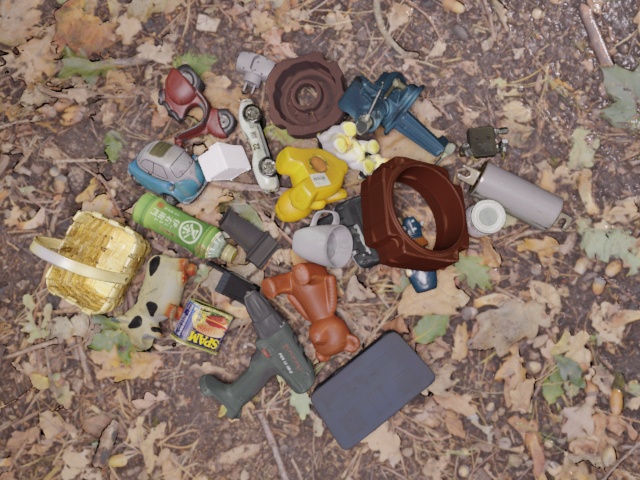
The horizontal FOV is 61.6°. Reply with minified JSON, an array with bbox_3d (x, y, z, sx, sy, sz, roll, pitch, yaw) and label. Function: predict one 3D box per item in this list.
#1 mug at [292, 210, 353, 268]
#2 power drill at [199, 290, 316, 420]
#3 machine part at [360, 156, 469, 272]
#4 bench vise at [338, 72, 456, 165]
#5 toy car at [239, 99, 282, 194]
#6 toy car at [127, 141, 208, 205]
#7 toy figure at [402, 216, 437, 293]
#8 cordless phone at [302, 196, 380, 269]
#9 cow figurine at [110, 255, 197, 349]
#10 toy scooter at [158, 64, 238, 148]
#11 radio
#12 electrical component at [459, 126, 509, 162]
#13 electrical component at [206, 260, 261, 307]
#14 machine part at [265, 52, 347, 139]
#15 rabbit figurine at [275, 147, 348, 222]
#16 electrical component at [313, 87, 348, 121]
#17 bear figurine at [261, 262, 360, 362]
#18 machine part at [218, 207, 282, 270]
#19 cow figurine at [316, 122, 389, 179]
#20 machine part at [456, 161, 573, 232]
[{"bbox_3d":[-0.002,-0.003,1.038,0.107,0.081,0.109,3,94,40],"label":"mug"},{"bbox_3d":[-0.135,0.236,1.054,0.207,0.086,0.232,-40,105,-3],"label":"power drill"},{"bbox_3d":[0.183,-0.048,1.020,0.201,0.087,0.201,9,68,-27],"label":"machine part"},{"bbox_3d":[0.162,-0.235,1.046,0.240,0.224,0.129,38,123,-4],"label":"bench vise"},{"bbox_3d":[-0.125,-0.193,1.105,0.056,0.073,0.201,-18,85,0],"label":"toy car"},{"bbox_3d":[-0.308,-0.150,1.084,0.162,0.102,0.109,26,55,8],"label":"toy car"},{"bbox_3d":[0.193,0.029,1.083,0.058,0.064,0.154,-22,78,38],"label":"toy figure"},{"bbox_3d":[0.047,0.002,1.092,0.184,0.088,0.146,-25,85,12],"label":"cordless phone"},{"bbox_3d":[-0.337,0.124,1.083,0.127,0.085,0.195,11,79,15],"label":"cow figurine"},{"bbox_3d":[-0.274,-0.265,1.120,0.135,0.075,0.184,-40,90,0],"label":"toy scooter"},{"bbox_3d":[0.100,0.289,1.062,0.229,0.073,0.131,-38,84,-2],"label":"radio"},{"bbox_3d":[0.337,-0.195,1.100,0.102,0.045,0.078,1,87,3],"label":"electrical component"},{"bbox_3d":[-0.183,0.088,1.087,0.119,0.075,0.047,26,87,0],"label":"electrical component"},{"bbox_3d":[-0.025,-0.292,1.101,0.180,0.056,0.179,-1,87,15],"label":"machine part"},{"bbox_3d":[-0.028,-0.103,1.066,0.162,0.173,0.122,-24,71,-41],"label":"rabbit figurine"},{"bbox_3d":[0.035,-0.278,1.131,0.094,0.021,0.063,-39,85,-2],"label":"electrical component"},{"bbox_3d":[-0.013,0.146,1.054,0.120,0.132,0.196,-22,80,32],"label":"bear figurine"},{"bbox_3d":[-0.152,-0.007,1.112,0.139,0.039,0.084,42,94,3],"label":"machine part"},{"bbox_3d":[0.071,-0.168,1.084,0.167,0.098,0.068,31,75,-33],"label":"cow figurine"},{"bbox_3d":[0.390,-0.087,1.071,0.243,0.079,0.079,27,87,3],"label":"machine part"}]
